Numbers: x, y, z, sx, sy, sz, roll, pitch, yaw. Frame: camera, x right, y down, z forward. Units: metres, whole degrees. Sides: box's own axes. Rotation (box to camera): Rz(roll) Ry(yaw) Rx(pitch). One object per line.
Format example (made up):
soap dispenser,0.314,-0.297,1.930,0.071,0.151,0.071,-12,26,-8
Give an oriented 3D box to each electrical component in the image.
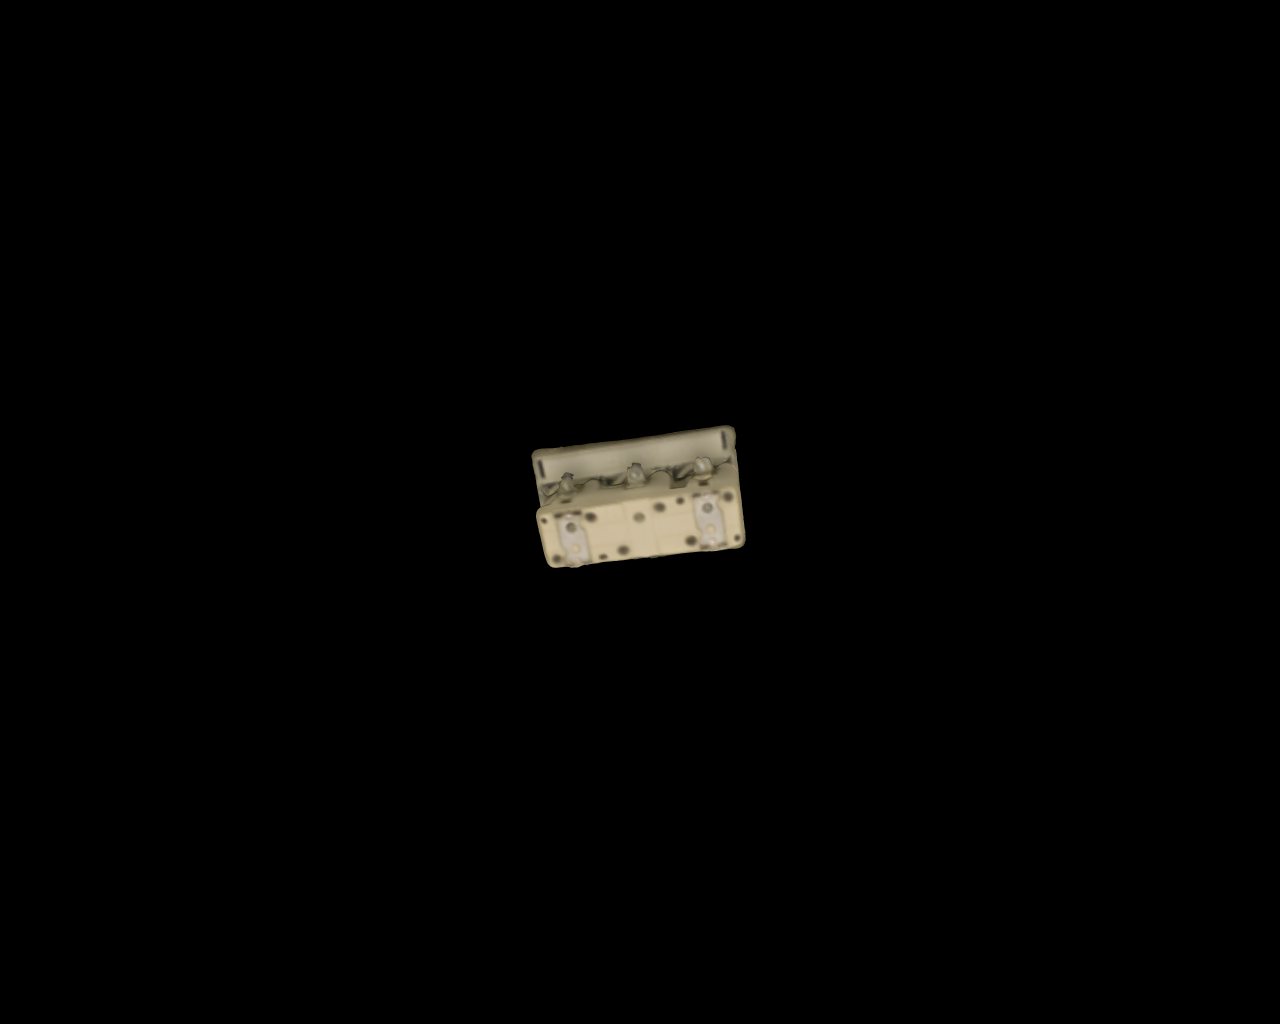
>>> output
electrical component,0.001,-0.003,0.650,0.121,0.078,0.063,-6,27,3
